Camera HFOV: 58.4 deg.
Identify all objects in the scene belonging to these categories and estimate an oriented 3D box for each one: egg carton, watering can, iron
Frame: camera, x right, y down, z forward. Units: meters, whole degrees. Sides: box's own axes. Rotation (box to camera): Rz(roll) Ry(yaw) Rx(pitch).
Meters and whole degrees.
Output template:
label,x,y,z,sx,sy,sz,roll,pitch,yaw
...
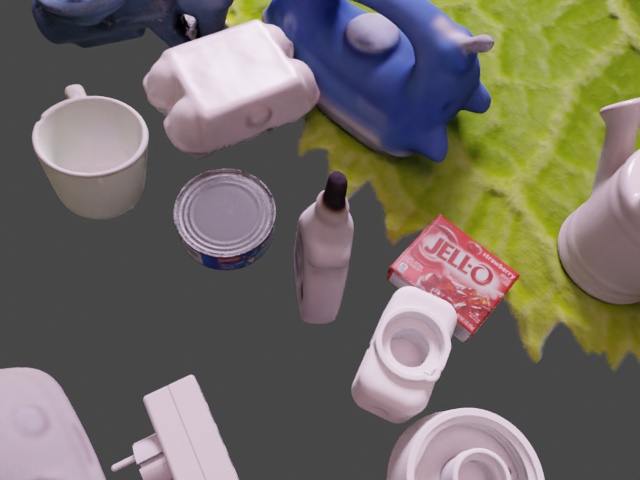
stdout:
label,x,y,z,sx,sy,sz,roll,pitch,yaw
egg carton,-0.081,-0.140,0.537,0.150,0.069,0.107,-27,70,-17
watering can,0.273,-0.033,0.453,0.101,0.194,0.172,-36,73,-20
iron,0.043,-0.194,0.536,0.258,0.141,0.119,37,67,12

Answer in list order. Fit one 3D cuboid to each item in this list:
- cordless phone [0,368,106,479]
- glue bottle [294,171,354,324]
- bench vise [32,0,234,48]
label,x,y,z,sx,sy,sz,roll,pitch,yaw
cordless phone,-0.197,0.135,0.329,0.094,0.185,0.147,-31,71,-18
glue bottle,0.004,0.002,0.420,0.037,0.173,0.078,-2,65,-7
bench vise,-0.167,-0.266,0.505,0.208,0.220,0.121,-17,67,-13
